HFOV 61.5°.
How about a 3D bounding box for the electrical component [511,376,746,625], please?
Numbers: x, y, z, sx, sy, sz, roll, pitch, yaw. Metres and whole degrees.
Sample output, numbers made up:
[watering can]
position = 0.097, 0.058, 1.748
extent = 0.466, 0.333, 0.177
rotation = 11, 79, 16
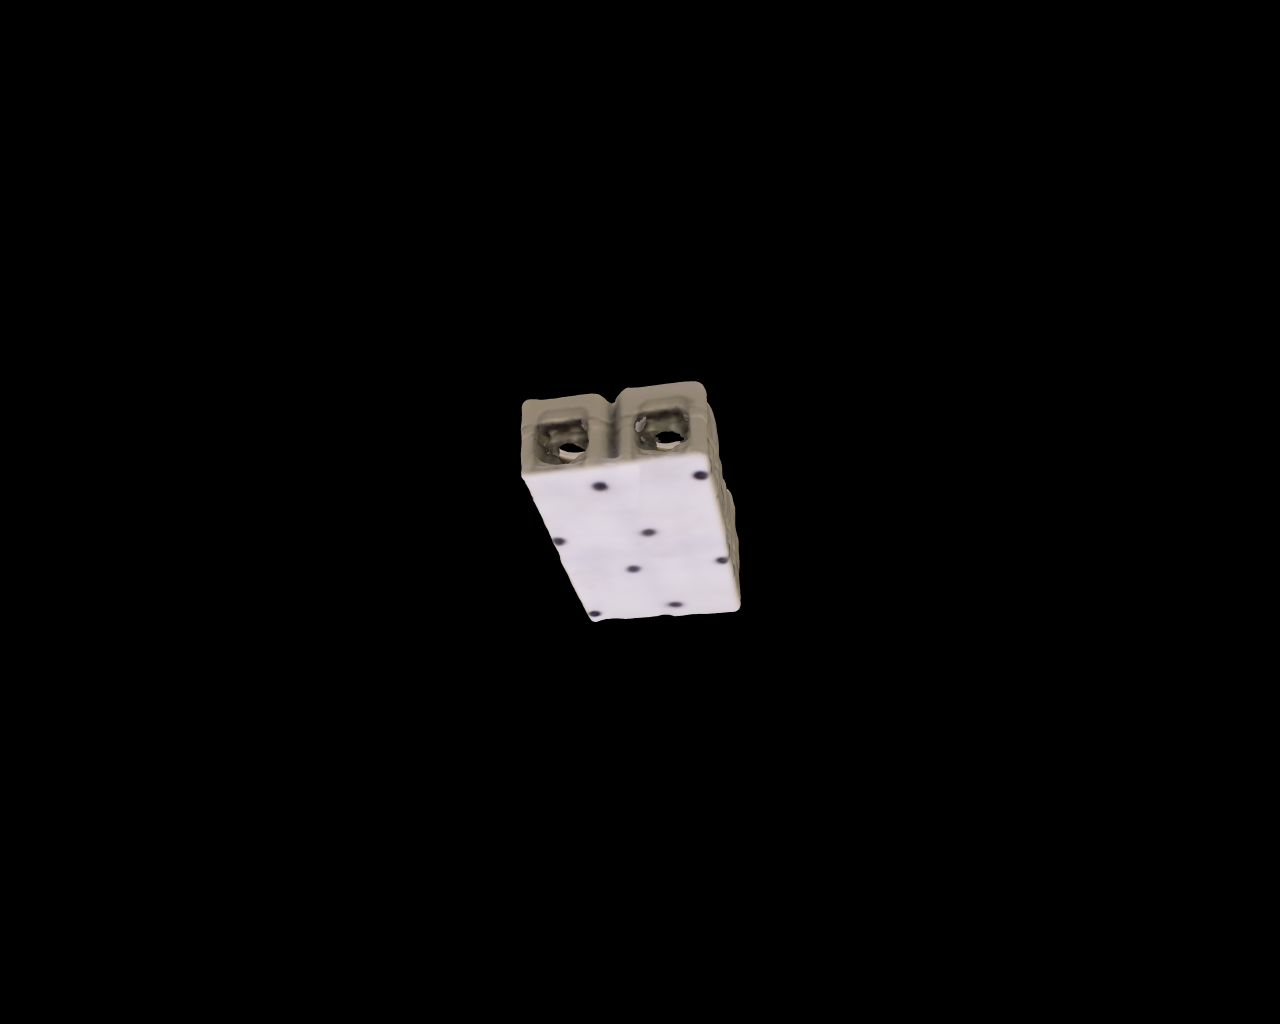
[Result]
[electrical component]
position = 0.001, -0.003, 0.650
extent = 0.105, 0.060, 0.186
rotation = -6, -32, 9
